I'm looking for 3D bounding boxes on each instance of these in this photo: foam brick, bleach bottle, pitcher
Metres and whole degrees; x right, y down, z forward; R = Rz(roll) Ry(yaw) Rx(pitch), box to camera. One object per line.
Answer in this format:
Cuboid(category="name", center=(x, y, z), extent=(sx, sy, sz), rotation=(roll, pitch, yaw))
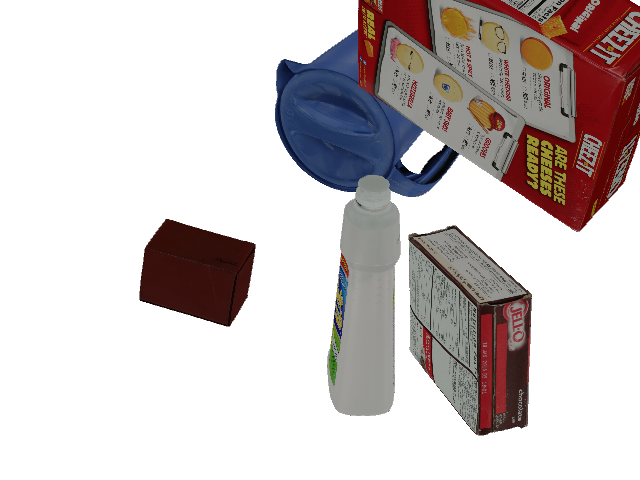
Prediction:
Cuboid(category="foam brick", center=(-0.098, 0.025, 0.845), extent=(0.078, 0.051, 0.053), rotation=(16, 30, 7))
Cuboid(category="bleach bottle", center=(0.044, 0.046, 1.013), extent=(0.068, 0.251, 0.102), rotation=(0, 36, -2))
Cuboid(category="pitcher", center=(0.078, -0.156, 1.081), extent=(0.145, 0.149, 0.242), rotation=(8, 37, 34))

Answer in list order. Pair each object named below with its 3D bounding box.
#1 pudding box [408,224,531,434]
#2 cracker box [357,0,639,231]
Cuboid(category="pudding box", center=(0.090, 0.053, 0.662), extent=(0.039, 0.090, 0.114), rotation=(-9, 25, -16))
Cuboid(category="cracker box", center=(0.125, -0.128, 0.749), extent=(0.214, 0.072, 0.164), rotation=(36, -25, 23))
